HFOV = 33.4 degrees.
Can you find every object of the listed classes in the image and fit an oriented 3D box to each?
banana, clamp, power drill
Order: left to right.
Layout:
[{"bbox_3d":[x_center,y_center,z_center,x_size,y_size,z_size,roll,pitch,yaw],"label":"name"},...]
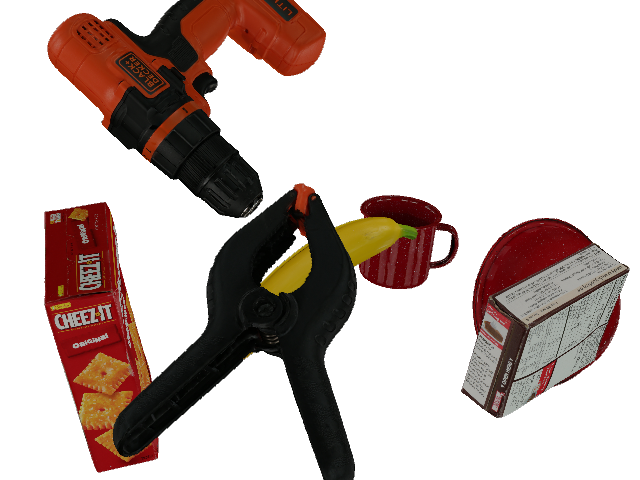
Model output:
[{"bbox_3d":[-0.076,-0.120,0.779,0.187,0.184,0.057,-45,-2,-42],"label":"power drill"},{"bbox_3d":[-0.018,0.051,0.545,0.120,0.171,0.039,20,-26,11],"label":"clamp"},{"bbox_3d":[-0.006,0.034,0.899,0.198,0.069,0.037,-33,44,0],"label":"banana"}]

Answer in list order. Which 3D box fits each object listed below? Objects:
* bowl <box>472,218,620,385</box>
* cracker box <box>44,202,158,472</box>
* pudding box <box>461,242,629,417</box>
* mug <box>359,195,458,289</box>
[{"bbox_3d":[0.222,0.060,0.983,0.161,0.162,0.055,0,2,-26],"label":"bowl"},{"bbox_3d":[-0.217,0.094,1.060,0.072,0.214,0.164,-11,34,-8],"label":"cracker box"},{"bbox_3d":[0.154,0.061,0.733,0.113,0.090,0.039,-24,48,-36],"label":"pudding box"},{"bbox_3d":[0.100,0.004,1.226,0.117,0.081,0.093,3,25,-5],"label":"mug"}]
